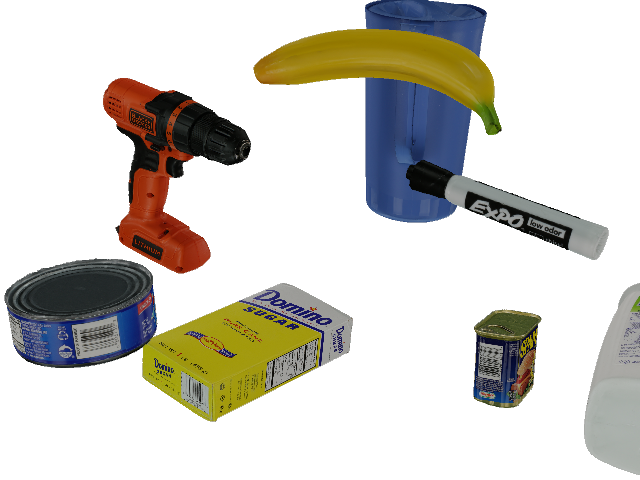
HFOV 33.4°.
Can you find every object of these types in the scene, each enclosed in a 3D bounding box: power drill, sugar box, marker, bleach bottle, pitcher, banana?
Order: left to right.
[{"bbox_3d":[-0.150,-0.063,1.114,0.185,0.188,0.057,26,35,30],"label":"power drill"},{"bbox_3d":[-0.063,0.095,0.958,0.093,0.048,0.175,26,35,35],"label":"sugar box"},{"bbox_3d":[0.049,-0.132,0.809,0.198,0.069,0.037,14,-39,18],"label":"banana"},{"bbox_3d":[0.108,-0.145,1.203,0.149,0.243,0.145,-12,26,-30],"label":"pitcher"},{"bbox_3d":[0.102,-0.019,0.600,0.121,0.020,0.020,24,11,27],"label":"marker"},{"bbox_3d":[0.252,0.079,0.748,0.103,0.068,0.250,11,21,20],"label":"bleach bottle"}]

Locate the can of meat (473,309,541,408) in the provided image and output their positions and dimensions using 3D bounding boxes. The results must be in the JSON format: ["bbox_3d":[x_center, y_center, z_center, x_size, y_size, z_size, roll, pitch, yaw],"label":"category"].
[{"bbox_3d":[0.207,0.131,1.192,0.058,0.084,0.102,8,13,25],"label":"can of meat"}]

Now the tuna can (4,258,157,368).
[{"bbox_3d":[-0.139,0.042,0.628,0.086,0.034,0.086,-3,21,1],"label":"tuna can"}]
